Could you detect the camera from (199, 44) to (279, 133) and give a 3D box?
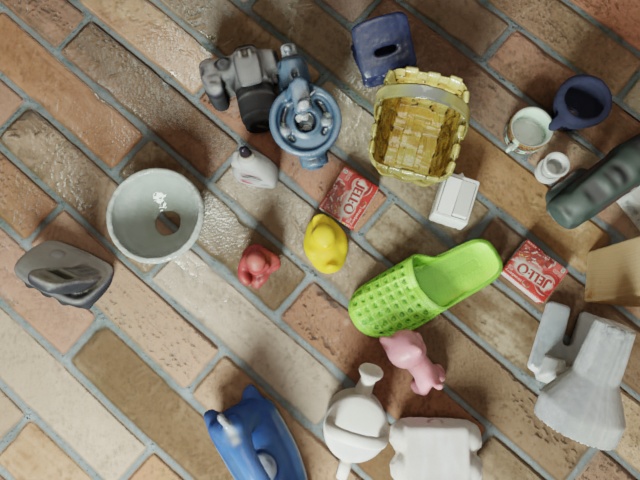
[{"bbox_3d":[-0.133,-0.263,1.015,0.143,0.101,0.137,-13,81,0],"label":"camera"}]

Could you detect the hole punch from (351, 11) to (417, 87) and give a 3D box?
[{"bbox_3d":[0.116,-0.340,1.024,0.108,0.091,0.101,-18,81,-1],"label":"hole punch"}]

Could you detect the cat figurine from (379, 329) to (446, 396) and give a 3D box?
[{"bbox_3d":[0.153,0.193,0.927,0.067,0.118,0.128,-40,82,-4],"label":"cat figurine"}]

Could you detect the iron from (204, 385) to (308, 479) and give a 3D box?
[{"bbox_3d":[-0.088,0.365,0.896,0.118,0.141,0.258,-32,81,-3],"label":"iron"}]

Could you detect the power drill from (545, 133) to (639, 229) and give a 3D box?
[{"bbox_3d":[0.452,-0.095,0.916,0.229,0.208,0.075,-38,82,-4],"label":"power drill"}]

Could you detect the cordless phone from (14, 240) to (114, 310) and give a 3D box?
[{"bbox_3d":[-0.438,0.051,0.934,0.147,0.185,0.094,21,82,5],"label":"cordless phone"}]

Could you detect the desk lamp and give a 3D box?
[{"bbox_3d":[0.394,0.196,0.870,0.118,0.213,0.203,18,82,5],"label":"desk lamp"}]

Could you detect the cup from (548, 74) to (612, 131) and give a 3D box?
[{"bbox_3d":[0.433,-0.218,0.993,0.118,0.095,0.091,-40,82,-4],"label":"cup"}]

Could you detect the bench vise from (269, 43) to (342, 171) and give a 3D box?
[{"bbox_3d":[-0.044,-0.234,0.948,0.121,0.220,0.207,-31,81,-3],"label":"bench vise"}]

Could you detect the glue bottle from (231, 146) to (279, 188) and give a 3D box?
[{"bbox_3d":[-0.115,-0.127,0.957,0.078,0.173,0.037,8,81,3],"label":"glue bottle"}]

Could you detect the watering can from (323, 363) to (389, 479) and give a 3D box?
[{"bbox_3d":[0.054,0.279,0.878,0.101,0.194,0.173,-6,81,1],"label":"watering can"}]

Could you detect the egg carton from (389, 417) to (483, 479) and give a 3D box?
[{"bbox_3d":[0.187,0.343,0.927,0.150,0.069,0.107,-1,81,2],"label":"egg carton"}]

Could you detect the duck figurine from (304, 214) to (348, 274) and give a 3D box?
[{"bbox_3d":[0.009,0.003,0.977,0.077,0.086,0.104,-13,81,0],"label":"duck figurine"}]

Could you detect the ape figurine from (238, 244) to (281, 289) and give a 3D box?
[{"bbox_3d":[-0.106,0.041,0.972,0.078,0.092,0.076,-11,81,0],"label":"ape figurine"}]

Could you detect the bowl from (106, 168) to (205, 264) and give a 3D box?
[{"bbox_3d":[-0.277,-0.037,0.998,0.167,0.075,0.167,0,81,2],"label":"bowl"}]
